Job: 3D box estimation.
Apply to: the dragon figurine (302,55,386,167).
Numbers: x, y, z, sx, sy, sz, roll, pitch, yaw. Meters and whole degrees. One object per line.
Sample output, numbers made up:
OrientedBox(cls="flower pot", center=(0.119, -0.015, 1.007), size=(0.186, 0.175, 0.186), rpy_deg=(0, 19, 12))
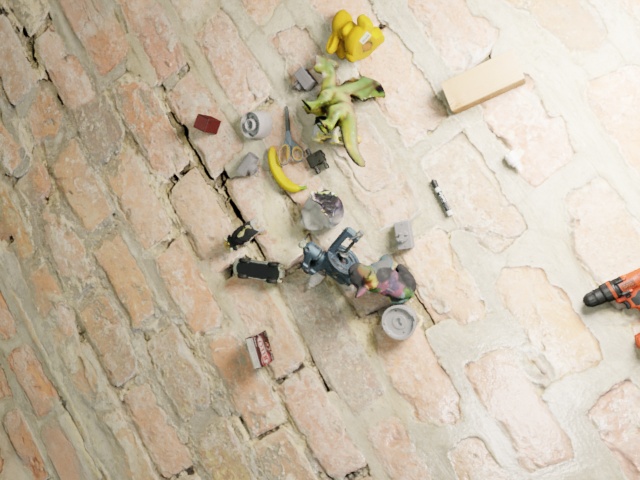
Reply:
OrientedBox(cls="dragon figurine", center=(0.090, -0.416, 1.570), size=(0.244, 0.415, 0.120), rpy_deg=(-36, -22, -6))

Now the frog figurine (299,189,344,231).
OrientedBox(cls="frog figurine", center=(0.005, -0.085, 1.682), size=(0.125, 0.138, 0.156), rpy_deg=(-45, -11, -35))
